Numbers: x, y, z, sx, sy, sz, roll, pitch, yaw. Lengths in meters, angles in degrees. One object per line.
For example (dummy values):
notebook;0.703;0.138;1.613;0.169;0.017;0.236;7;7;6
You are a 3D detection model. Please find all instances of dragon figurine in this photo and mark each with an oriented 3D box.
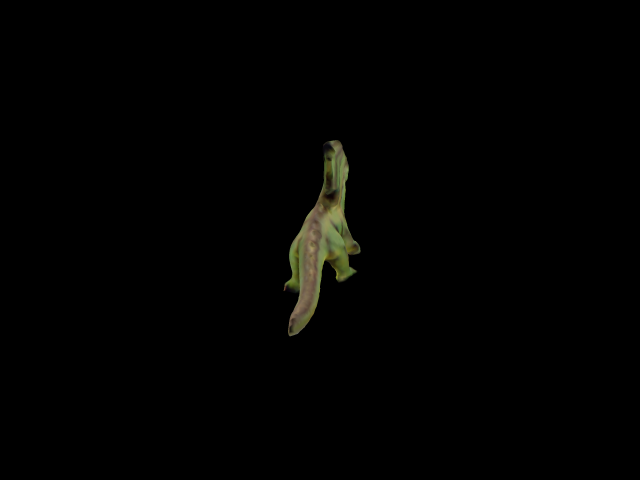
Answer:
dragon figurine;0.003;-0.043;0.850;0.122;0.239;0.417;2;20;7
